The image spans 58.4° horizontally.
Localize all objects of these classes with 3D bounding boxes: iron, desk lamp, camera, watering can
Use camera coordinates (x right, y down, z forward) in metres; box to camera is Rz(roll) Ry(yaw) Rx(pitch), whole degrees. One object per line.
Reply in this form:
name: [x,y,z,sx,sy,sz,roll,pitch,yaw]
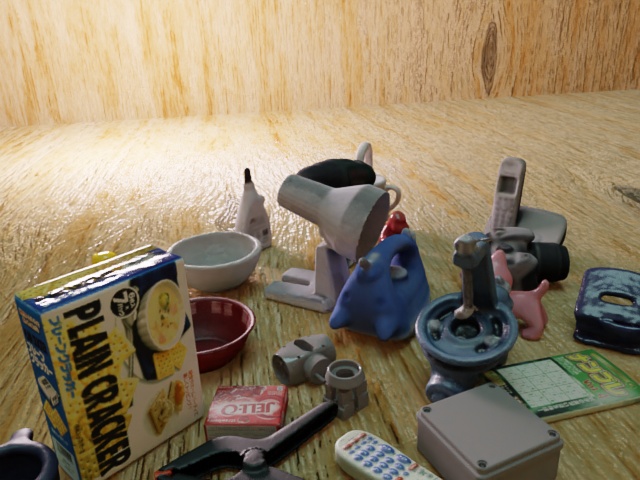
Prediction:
iron: [0.113,0.051,0.892,0.118,0.141,0.259,10,25,27]
desk lamp: [0.008,0.003,0.923,0.202,0.214,0.118,9,25,26]
camera: [0.349,0.035,0.966,0.136,0.101,0.143,0,22,6]
watering can: [0.085,-0.113,1.229,0.173,0.194,0.101,-2,22,0]

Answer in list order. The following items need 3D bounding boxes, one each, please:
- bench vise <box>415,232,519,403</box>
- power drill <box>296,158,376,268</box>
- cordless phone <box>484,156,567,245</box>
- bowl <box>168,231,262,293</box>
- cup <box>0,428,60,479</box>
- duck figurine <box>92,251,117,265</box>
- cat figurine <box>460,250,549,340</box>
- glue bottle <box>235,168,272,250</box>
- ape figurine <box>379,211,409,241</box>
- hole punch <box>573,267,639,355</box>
bench vise: [0.186,0.076,0.720,0.121,0.220,0.208,4,23,16]
power drill: [0.032,-0.055,1.072,0.075,0.208,0.230,11,26,30]
cordless phone: [0.390,-0.059,1.082,0.147,0.185,0.094,15,28,35]
bowl: [-0.184,0.047,1.017,0.167,0.075,0.167,-2,22,1]
cup: [-0.277,0.240,0.522,0.092,0.095,0.117,-6,23,-11]
duck figurine: [-0.369,0.061,0.984,0.104,0.086,0.077,2,22,9]
cat figurine: [0.275,0.075,0.852,0.127,0.118,0.067,8,24,24]
glue bottle: [-0.137,-0.060,1.146,0.037,0.173,0.078,19,30,41]
ape figurine: [0.148,-0.011,1.109,0.078,0.092,0.076,-9,23,-16]
hole punch: [0.424,0.099,0.815,0.108,0.091,0.101,10,25,28]
